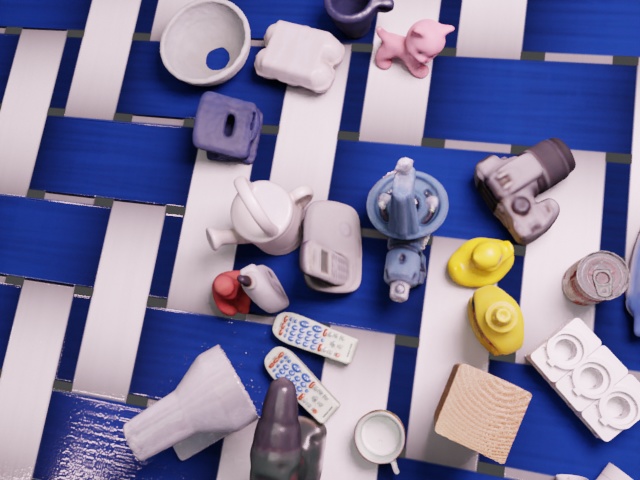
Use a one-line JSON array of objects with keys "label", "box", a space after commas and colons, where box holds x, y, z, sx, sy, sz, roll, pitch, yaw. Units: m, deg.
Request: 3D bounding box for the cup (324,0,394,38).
[{"label": "cup", "box": [0.072, -0.391, 0.983, 0.117, 0.095, 0.092, 9, 80, 13]}]

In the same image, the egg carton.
[{"label": "egg carton", "box": [-0.036, -0.319, 1.001, 0.150, 0.069, 0.107, 18, 82, 14]}]

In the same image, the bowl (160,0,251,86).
[{"label": "bowl", "box": [-0.196, -0.345, 1.034, 0.167, 0.075, 0.167, -2, 78, 10]}]

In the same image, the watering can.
[{"label": "watering can", "box": [-0.093, -0.036, 0.889, 0.100, 0.194, 0.173, 39, 88, 16]}]

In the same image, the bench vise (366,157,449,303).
[{"label": "bench vise", "box": [0.134, -0.022, 0.831, 0.121, 0.220, 0.207, -13, 76, 8]}]

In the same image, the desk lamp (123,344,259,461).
[{"label": "desk lamp", "box": [-0.176, 0.250, 0.837, 0.203, 0.214, 0.118, -33, 74, 3]}]

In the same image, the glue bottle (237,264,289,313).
[{"label": "glue bottle", "box": [-0.095, 0.069, 0.879, 0.037, 0.173, 0.078, -30, 75, 4]}]

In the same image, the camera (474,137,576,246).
[{"label": "camera", "box": [0.324, -0.087, 0.870, 0.137, 0.101, 0.143, -32, 75, 3]}]

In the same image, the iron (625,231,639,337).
[{"label": "iron", "box": [0.513, 0.014, 0.793, 0.118, 0.141, 0.258, 10, 81, 13]}]

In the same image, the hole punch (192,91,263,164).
[{"label": "hole punch", "box": [-0.157, -0.195, 0.988, 0.101, 0.091, 0.109, 7, 80, 12]}]

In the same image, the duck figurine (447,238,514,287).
[{"label": "duck figurine", "box": [0.245, 0.029, 0.869, 0.104, 0.086, 0.077, -20, 76, 6]}]

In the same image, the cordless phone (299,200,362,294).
[{"label": "cordless phone", "box": [0.008, 0.003, 0.867, 0.094, 0.185, 0.147, -5, 78, 10]}]

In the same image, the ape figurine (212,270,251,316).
[{"label": "ape figurine", "box": [-0.147, 0.080, 0.929, 0.076, 0.092, 0.078, 43, 89, 16]}]

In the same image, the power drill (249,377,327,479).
[{"label": "power drill", "box": [-0.048, 0.306, 0.804, 0.075, 0.208, 0.230, 5, 80, 12]}]

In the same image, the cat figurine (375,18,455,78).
[{"label": "cat figurine", "box": [0.152, -0.327, 0.943, 0.127, 0.118, 0.067, 16, 82, 14]}]
